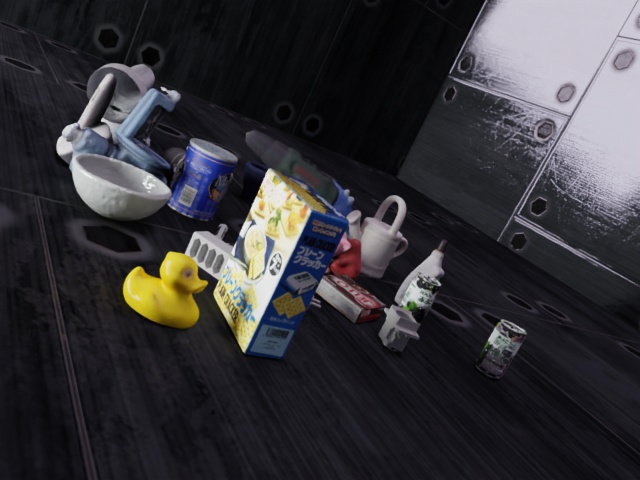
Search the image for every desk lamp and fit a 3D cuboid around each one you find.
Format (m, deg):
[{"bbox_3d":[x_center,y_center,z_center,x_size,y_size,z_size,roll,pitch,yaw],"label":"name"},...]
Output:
[{"bbox_3d":[-0.442,-0.290,1.278,0.118,0.213,0.203,24,14,-7],"label":"desk lamp"}]

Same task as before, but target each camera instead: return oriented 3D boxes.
[{"bbox_3d":[-0.294,-0.170,1.336,0.136,0.101,0.144,35,17,33],"label":"camera"}]

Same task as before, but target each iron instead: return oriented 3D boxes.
[{"bbox_3d":[0.006,-0.112,1.569,0.258,0.141,0.119,27,14,5],"label":"iron"}]

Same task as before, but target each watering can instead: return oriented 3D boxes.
[{"bbox_3d":[0.138,-0.016,1.350,0.173,0.194,0.100,10,21,-48],"label":"watering can"}]

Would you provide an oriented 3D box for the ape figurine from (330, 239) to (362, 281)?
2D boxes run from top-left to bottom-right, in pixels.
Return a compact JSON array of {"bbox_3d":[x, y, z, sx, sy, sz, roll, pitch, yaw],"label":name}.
[{"bbox_3d":[0.060,0.039,1.227,0.076,0.092,0.078,35,16,31],"label":"ape figurine"}]

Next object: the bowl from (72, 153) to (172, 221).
[{"bbox_3d":[-0.345,-0.079,0.976,0.167,0.075,0.167,24,14,-6],"label":"bowl"}]

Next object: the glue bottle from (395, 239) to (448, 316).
[{"bbox_3d":[0.228,0.076,1.220,0.077,0.173,0.037,36,18,37],"label":"glue bottle"}]

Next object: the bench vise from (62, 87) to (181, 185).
[{"bbox_3d":[-0.350,-0.189,1.061,0.121,0.219,0.208,33,16,27],"label":"bench vise"}]

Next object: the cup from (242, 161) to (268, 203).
[{"bbox_3d":[-0.167,-0.149,1.497,0.092,0.095,0.117,20,15,-21],"label":"cup"}]

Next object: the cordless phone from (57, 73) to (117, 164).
[{"bbox_3d":[-0.452,-0.241,1.144,0.094,0.185,0.147,16,17,-33],"label":"cordless phone"}]

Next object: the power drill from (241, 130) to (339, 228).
[{"bbox_3d":[-0.085,-0.096,1.217,0.230,0.208,0.075,23,14,-12],"label":"power drill"}]

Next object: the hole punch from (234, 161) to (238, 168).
[{"bbox_3d":[-0.274,-0.183,1.439,0.108,0.091,0.101,28,14,10],"label":"hole punch"}]

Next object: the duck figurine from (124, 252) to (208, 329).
[{"bbox_3d":[-0.194,0.055,0.737,0.104,0.086,0.077,26,14,1],"label":"duck figurine"}]

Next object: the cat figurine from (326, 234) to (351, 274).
[{"bbox_3d":[0.011,0.004,1.211,0.067,0.118,0.127,18,16,-30],"label":"cat figurine"}]
